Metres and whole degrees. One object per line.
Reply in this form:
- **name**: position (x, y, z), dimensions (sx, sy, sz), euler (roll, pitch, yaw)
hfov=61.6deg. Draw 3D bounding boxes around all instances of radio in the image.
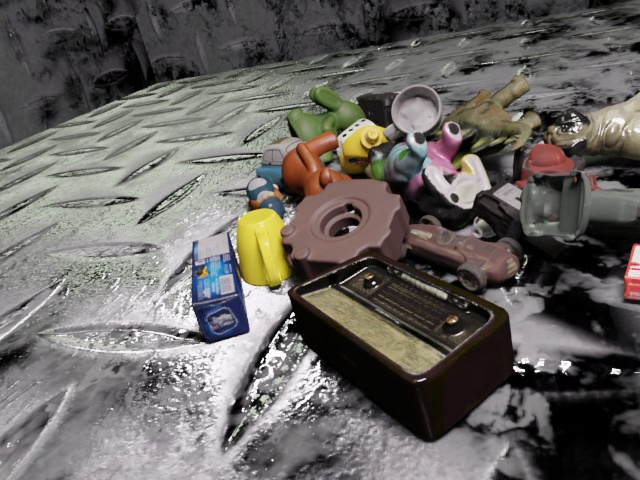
- **radio**: position (0.078, 0.091, 0.561), dimensions (0.131, 0.073, 0.230), euler (-26, 29, -24)

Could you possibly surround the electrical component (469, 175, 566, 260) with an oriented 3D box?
- **electrical component**: position (0.262, -0.027, 0.693), dimensions (0.075, 0.047, 0.119), euler (-28, 52, -27)

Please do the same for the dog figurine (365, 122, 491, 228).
- **dog figurine**: position (0.153, -0.089, 0.870), dimensions (0.108, 0.191, 0.219), euler (-25, -6, -25)

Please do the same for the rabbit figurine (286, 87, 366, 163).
- **rabbit figurine**: position (0.016, -0.269, 1.220), dimensions (0.170, 0.159, 0.121), euler (-26, 18, -8)

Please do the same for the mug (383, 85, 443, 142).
- **mug**: position (0.163, -0.204, 0.927), dimensions (0.109, 0.081, 0.107), euler (-40, -12, 14)

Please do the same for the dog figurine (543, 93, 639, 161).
- **dog figurine**: position (0.475, -0.153, 0.843), dimensions (0.191, 0.121, 0.172), euler (-28, 42, -2)

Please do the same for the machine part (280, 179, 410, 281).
- **machine part**: position (0.034, -0.014, 0.738), dimensions (0.179, 0.056, 0.179), euler (-14, 41, 13)

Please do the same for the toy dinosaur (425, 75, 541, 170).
- **toy dinosaur**: position (0.290, -0.197, 0.967), dimensions (0.198, 0.105, 0.471), euler (-33, 10, -1)

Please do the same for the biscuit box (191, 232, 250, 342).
- **biscuit box**: position (-0.141, 0.059, 0.745), dimensions (0.059, 0.062, 0.203), euler (-15, 26, -6)

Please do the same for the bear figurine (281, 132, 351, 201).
- **bear figurine**: position (0.012, -0.110, 0.952), dimensions (0.132, 0.120, 0.196), euler (-20, 28, -21)

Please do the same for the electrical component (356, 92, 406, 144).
- **electrical component**: position (0.148, -0.275, 1.225), dimensions (0.058, 0.114, 0.134), euler (-28, 27, -24)

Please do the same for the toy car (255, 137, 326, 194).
- **toy car**: position (-0.065, -0.162, 1.112), dimensions (0.162, 0.102, 0.109), euler (13, 35, 40)

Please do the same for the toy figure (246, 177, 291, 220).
- **toy figure**: position (-0.104, -0.075, 1.010), dimensions (0.064, 0.057, 0.155), euler (-53, 29, 7)

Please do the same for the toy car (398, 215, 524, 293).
- **toy car**: position (0.170, 0.009, 0.712), dimensions (0.089, 0.053, 0.202), euler (-29, 31, -24)

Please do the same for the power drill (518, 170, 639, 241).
- **power drill**: position (0.347, -0.034, 0.591), dimensions (0.207, 0.086, 0.232), euler (-3, 6, -16)

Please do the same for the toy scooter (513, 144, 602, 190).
- **toy scooter**: position (0.349, -0.089, 0.797), dimensions (0.135, 0.075, 0.184), euler (3, 33, 31)

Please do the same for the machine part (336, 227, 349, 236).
- **machine part**: position (-0.002, -0.003, 0.833), dimensions (0.084, 0.039, 0.139), euler (-27, 30, -16)
